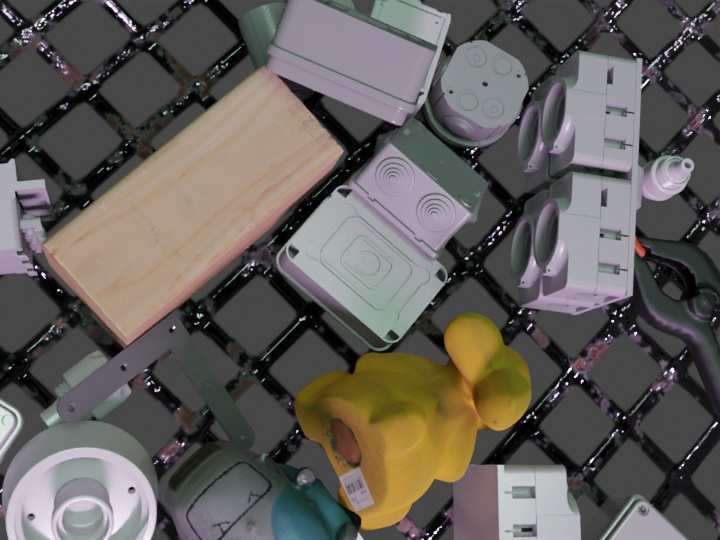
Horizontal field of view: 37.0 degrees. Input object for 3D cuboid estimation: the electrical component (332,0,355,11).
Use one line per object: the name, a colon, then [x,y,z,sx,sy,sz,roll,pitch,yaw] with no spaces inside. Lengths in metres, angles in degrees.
electrical component: [-0.027,-0.202,0.854,0.043,0.081,0.043,4,105,14]

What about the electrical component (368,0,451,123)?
electrical component: [0.029,-0.175,0.866,0.062,0.061,0.096,19,75,-6]

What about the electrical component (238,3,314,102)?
electrical component: [-0.063,-0.165,0.853,0.043,0.043,0.081,-19,84,-15]

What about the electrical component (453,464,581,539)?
electrical component: [0.114,0.237,0.787,0.060,0.105,0.186,2,80,-12]

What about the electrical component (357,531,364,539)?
electrical component: [-0.039,0.220,0.782,0.089,0.056,0.050,-36,89,-16]

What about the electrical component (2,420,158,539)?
electrical component: [-0.191,0.164,0.740,0.108,0.060,0.108,-2,99,-15]

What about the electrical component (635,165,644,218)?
electrical component: [0.213,-0.055,0.896,0.040,0.040,0.078,11,78,-10]

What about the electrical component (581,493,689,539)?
electrical component: [0.213,0.248,0.832,0.109,0.056,0.108,43,74,-2]

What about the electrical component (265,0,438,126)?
electrical component: [-0.006,-0.154,0.778,0.113,0.078,0.057,23,106,-1]

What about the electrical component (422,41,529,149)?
electrical component: [0.094,-0.144,0.880,0.080,0.051,0.080,2,79,-12]

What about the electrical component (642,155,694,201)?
electrical component: [0.259,-0.080,0.899,0.035,0.061,0.035,2,80,-12]

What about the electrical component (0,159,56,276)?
electrical component: [-0.254,-0.031,0.746,0.079,0.121,0.063,-7,84,-13]

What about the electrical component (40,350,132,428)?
electrical component: [-0.201,0.091,0.777,0.062,0.043,0.043,-39,90,-15]

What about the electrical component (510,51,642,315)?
electrical component: [0.169,-0.066,0.854,0.060,0.105,0.186,8,78,-11]

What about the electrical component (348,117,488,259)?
electrical component: [0.048,-0.067,0.832,0.100,0.099,0.048,41,116,-3]

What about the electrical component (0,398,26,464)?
electrical component: [-0.293,0.129,0.742,0.078,0.057,0.113,34,75,-5]

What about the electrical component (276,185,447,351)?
electrical component: [0.000,0.000,0.830,0.113,0.057,0.078,41,74,-3]
